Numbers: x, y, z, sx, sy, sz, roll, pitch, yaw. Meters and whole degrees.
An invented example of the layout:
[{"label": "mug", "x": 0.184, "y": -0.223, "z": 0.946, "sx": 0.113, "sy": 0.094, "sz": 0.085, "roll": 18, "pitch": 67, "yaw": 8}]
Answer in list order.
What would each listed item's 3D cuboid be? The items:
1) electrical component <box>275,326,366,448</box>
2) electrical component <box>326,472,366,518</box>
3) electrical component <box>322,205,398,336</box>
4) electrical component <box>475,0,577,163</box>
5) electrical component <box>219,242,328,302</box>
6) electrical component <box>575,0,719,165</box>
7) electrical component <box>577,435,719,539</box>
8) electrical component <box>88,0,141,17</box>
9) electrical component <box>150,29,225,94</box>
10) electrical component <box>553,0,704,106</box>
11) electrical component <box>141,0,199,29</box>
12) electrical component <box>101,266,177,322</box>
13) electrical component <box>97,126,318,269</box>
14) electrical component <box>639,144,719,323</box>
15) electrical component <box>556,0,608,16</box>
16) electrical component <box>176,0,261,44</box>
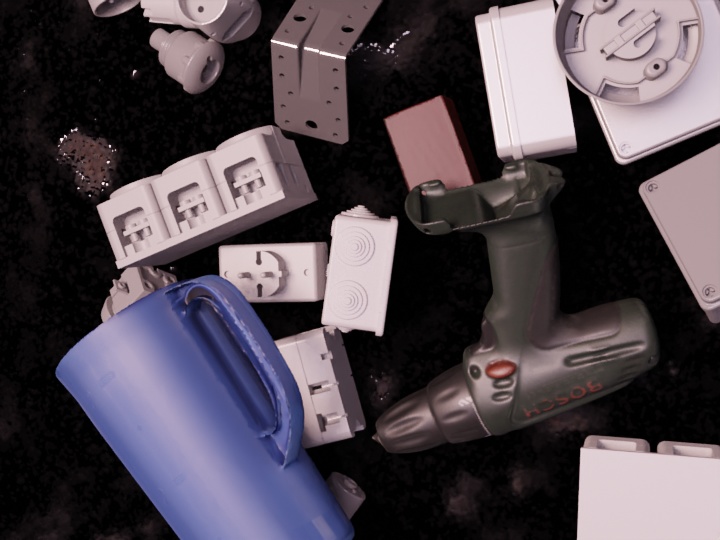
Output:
[{"label": "electrical component", "x": -0.038, "y": 0.095, "z": 0.876, "sx": 0.056, "sy": 0.050, "sz": 0.089, "roll": -16, "pitch": 88, "yaw": 14}, {"label": "electrical component", "x": -0.026, "y": 0.199, "z": 0.884, "sx": 0.044, "sy": 0.044, "sz": 0.065, "roll": 37, "pitch": 96, "yaw": 10}, {"label": "electrical component", "x": 0.000, "y": 0.000, "z": 0.839, "sx": 0.048, "sy": 0.099, "sz": 0.099, "roll": 8, "pitch": 94, "yaw": 1}, {"label": "electrical component", "x": 0.126, "y": -0.139, "z": 0.810, "sx": 0.057, "sy": 0.078, "sz": 0.113, "roll": -9, "pitch": 90, "yaw": 12}, {"label": "electrical component", "x": -0.075, "y": 0.003, "z": 0.869, "sx": 0.083, "sy": 0.076, "sz": 0.047, "roll": -1, "pitch": 92, "yaw": 14}, {"label": "electrical component", "x": 0.222, "y": -0.146, "z": 0.796, "sx": 0.109, "sy": 0.056, "sz": 0.108, "roll": -23, "pitch": 87, "yaw": 14}, {"label": "electrical component", "x": 0.218, "y": 0.224, "z": 0.811, "sx": 0.105, "sy": 0.060, "sz": 0.186, "roll": 2, "pitch": 93, "yaw": 14}, {"label": "electrical component", "x": -0.204, "y": -0.266, "z": 0.906, "sx": 0.079, "sy": 0.043, "sz": 0.077, "roll": -24, "pitch": 86, "yaw": 14}, {"label": "electrical component", "x": -0.147, "y": -0.179, "z": 0.896, "sx": 0.062, "sy": 0.048, "sz": 0.048, "roll": 35, "pitch": 100, "yaw": 20}, {"label": "electrical component", "x": 0.185, "y": -0.160, "z": 0.741, "sx": 0.099, "sy": 0.064, "sz": 0.099, "roll": 1, "pitch": 93, "yaw": 15}, {"label": "electrical component", "x": -0.154, "y": -0.223, "z": 0.898, "sx": 0.046, "sy": 0.040, "sz": 0.040, "roll": 7, "pitch": 94, "yaw": 19}, {"label": "electrical component", "x": -0.186, "y": 0.029, "z": 0.910, "sx": 0.055, "sy": 0.066, "sz": 0.048, "roll": -45, "pitch": 47, "yaw": 20}, {"label": "electrical component", "x": -0.124, "y": -0.058, "z": 0.871, "sx": 0.150, "sy": 0.089, "sz": 0.061, "roll": -22, "pitch": 87, "yaw": 14}, {"label": "electrical component", "x": 0.275, "y": -0.035, "z": 0.772, "sx": 0.109, "sy": 0.056, "sz": 0.108, "roll": -28, "pitch": 64, "yaw": 14}, {"label": "electrical component", "x": 0.182, "y": -0.222, "z": 0.802, "sx": 0.078, "sy": 0.057, "sz": 0.058, "roll": -31, "pitch": 85, "yaw": 14}, {"label": "electrical component", "x": -0.100, "y": -0.225, "z": 0.864, "sx": 0.079, "sy": 0.077, "sz": 0.043, "roll": -45, "pitch": 82, "yaw": 12}]
